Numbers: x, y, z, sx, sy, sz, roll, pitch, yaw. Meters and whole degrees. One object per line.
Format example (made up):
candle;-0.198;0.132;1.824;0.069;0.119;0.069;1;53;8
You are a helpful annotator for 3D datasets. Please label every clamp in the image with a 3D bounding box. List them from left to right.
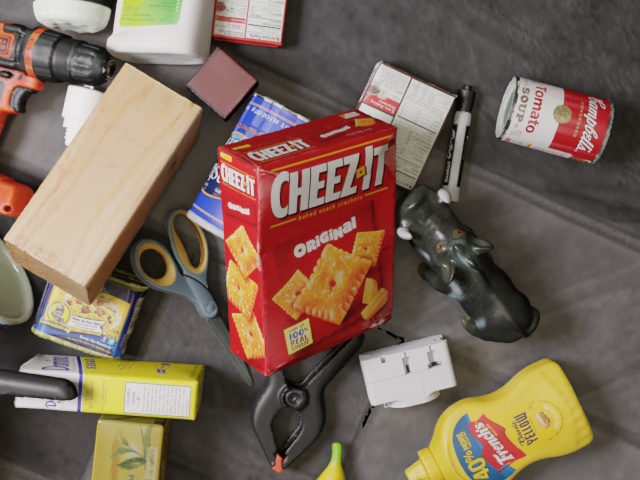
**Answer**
clamp;-0.343;0.135;1.012;0.164;0.036;0.210;-42;93;8
clamp;-0.036;0.152;1.105;0.120;0.039;0.171;21;93;-2

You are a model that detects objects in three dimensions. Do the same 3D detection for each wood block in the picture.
wood block;-0.205;-0.052;1.031;0.090;0.091;0.206;31;72;-1

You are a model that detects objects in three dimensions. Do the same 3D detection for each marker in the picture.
marker;0.143;-0.100;1.105;0.020;0.020;0.121;9;93;-2

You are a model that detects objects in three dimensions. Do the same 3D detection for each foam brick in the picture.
foam brick;-0.097;-0.154;1.067;0.051;0.078;0.053;40;92;-5

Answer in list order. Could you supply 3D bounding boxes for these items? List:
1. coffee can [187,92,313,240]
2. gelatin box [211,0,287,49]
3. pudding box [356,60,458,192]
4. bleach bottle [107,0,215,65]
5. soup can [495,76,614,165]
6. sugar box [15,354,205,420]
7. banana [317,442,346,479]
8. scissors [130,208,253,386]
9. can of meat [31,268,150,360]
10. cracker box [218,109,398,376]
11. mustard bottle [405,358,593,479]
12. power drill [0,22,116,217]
coffee can;-0.055;-0.061;1.060;0.103;0.103;0.140;29;92;-3
gelatin box;-0.070;-0.244;1.086;0.073;0.030;0.089;7;94;-3
pudding box;0.077;-0.115;1.093;0.090;0.039;0.113;25;94;-3
bleach bottle;-0.150;-0.305;1.063;0.103;0.068;0.251;4;88;17
soup can;0.237;-0.122;1.083;0.102;0.068;0.068;15;93;-1
sugar box;-0.207;0.146;1.073;0.176;0.093;0.048;7;93;-2
banana;-0.048;0.287;1.116;0.198;0.037;0.070;-29;76;-1
scissors;-0.132;0.069;1.086;0.096;0.016;0.202;-19;97;-36
can of meat;-0.233;0.067;1.086;0.102;0.057;0.084;20;94;-2
cracker box;-0.007;0.001;1.008;0.163;0.072;0.214;-20;123;-34
mustard bottle;0.177;0.205;1.104;0.191;0.058;0.096;-26;94;0
power drill;-0.300;-0.120;1.054;0.185;0.057;0.188;15;91;19
